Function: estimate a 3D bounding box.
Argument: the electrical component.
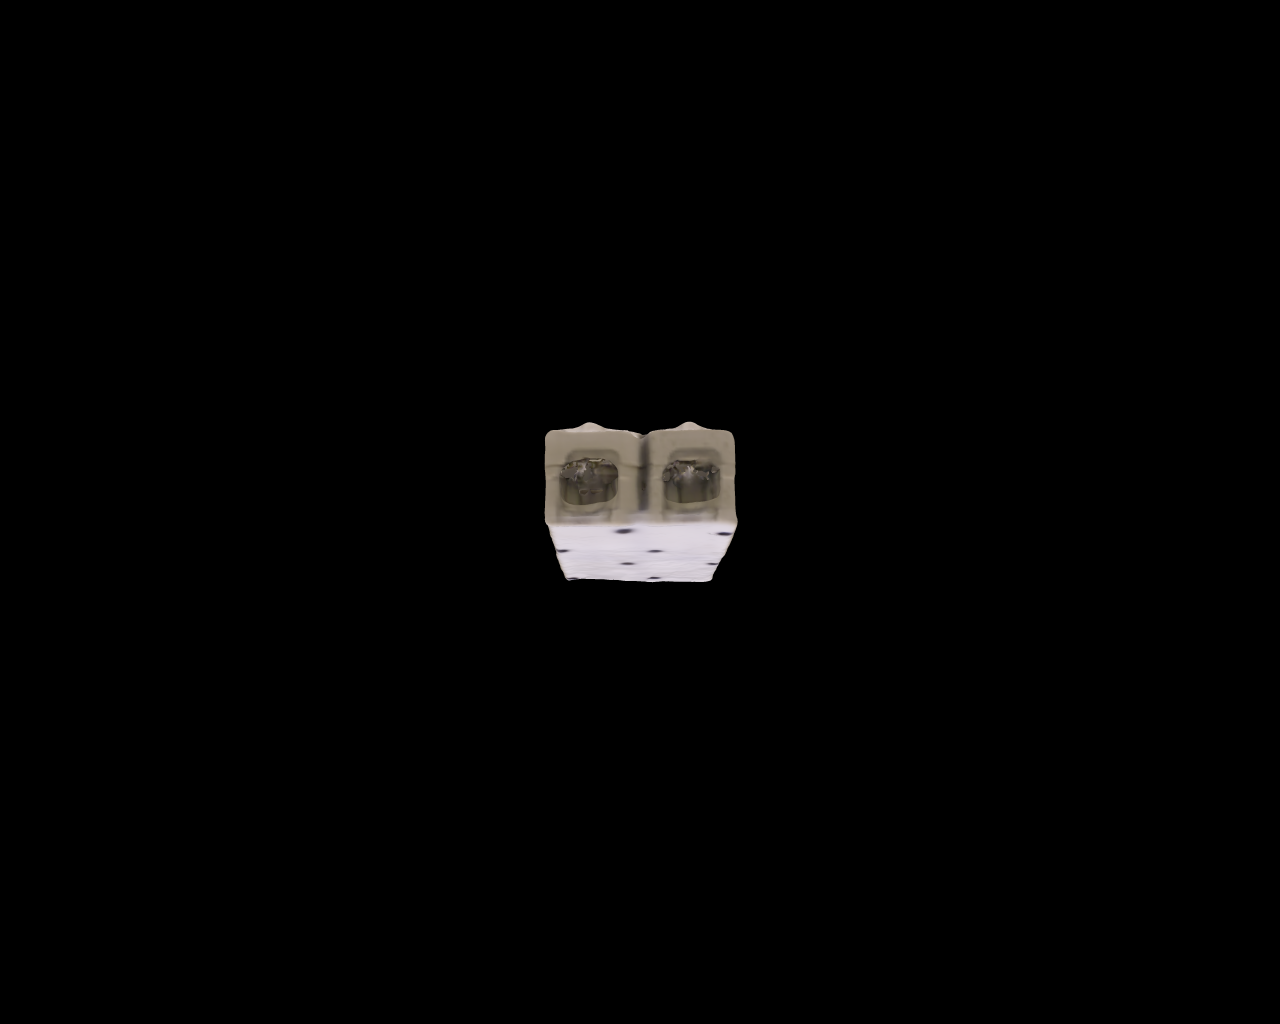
[{"bbox_3d":[0.001,-0.003,0.650,0.105,0.060,0.186,0,-13,0],"label":"electrical component"}]
